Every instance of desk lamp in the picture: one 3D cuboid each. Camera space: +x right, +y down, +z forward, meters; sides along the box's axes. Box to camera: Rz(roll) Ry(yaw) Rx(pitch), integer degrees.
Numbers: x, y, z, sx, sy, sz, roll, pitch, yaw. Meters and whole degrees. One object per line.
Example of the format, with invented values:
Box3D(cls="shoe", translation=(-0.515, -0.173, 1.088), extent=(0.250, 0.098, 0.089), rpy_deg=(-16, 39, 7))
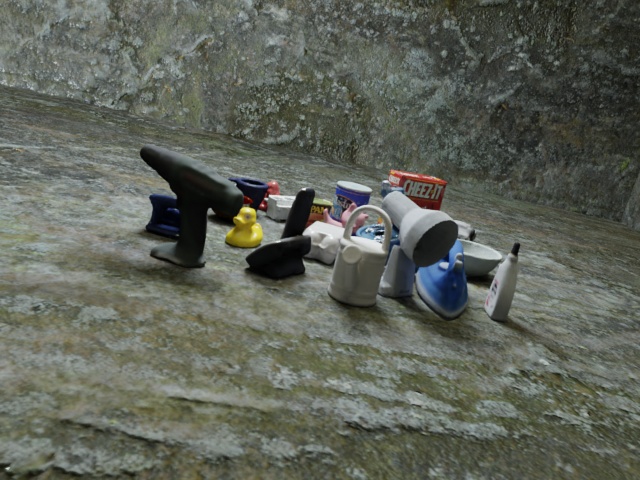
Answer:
Box3D(cls="desk lamp", translation=(0.178, 0.014, 1.229), extent=(0.118, 0.213, 0.202), rpy_deg=(1, 20, -39))

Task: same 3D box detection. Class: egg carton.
Box3D(cls="egg carton", translation=(0.013, 0.005, 1.395), extent=(0.107, 0.069, 0.150), rpy_deg=(16, 15, 9))

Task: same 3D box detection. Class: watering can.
Box3D(cls="watering can", translation=(0.085, 0.028, 1.135), extent=(0.101, 0.194, 0.173), rpy_deg=(12, 15, -5))

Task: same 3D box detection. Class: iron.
Box3D(cls="iron", translation=(0.289, 0.068, 1.271), extent=(0.118, 0.141, 0.258), rpy_deg=(14, 15, 2))

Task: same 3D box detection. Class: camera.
Box3D(cls="camera", translation=(0.398, -0.016, 1.745), extent=(0.136, 0.101, 0.143), rpy_deg=(19, 16, 20))

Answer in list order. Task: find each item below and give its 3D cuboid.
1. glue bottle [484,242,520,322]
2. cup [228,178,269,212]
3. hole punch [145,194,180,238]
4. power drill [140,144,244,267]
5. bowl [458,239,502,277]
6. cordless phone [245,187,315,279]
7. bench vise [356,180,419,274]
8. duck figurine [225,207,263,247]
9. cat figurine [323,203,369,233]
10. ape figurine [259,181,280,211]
Box3D(cls="glue bottle", translation=(0.403, 0.086, 1.244), extent=(0.037, 0.173, 0.078), rpy_deg=(12, 15, -4))
Box3D(cls="cup", translation=(-0.210, -0.123, 1.613), extent=(0.117, 0.095, 0.092), rpy_deg=(14, 15, 3))
Box3D(cls="hole punch", translation=(-0.330, -0.061, 1.295), extent=(0.108, 0.091, 0.101), rpy_deg=(15, 15, 5))
Box3D(cls="power drill", translation=(-0.268, -0.063, 1.128), extent=(0.229, 0.208, 0.076), rpy_deg=(17, 16, 13))
Box3D(cls="bowl", translation=(0.398, 0.054, 1.542), extent=(0.167, 0.075, 0.167), rpy_deg=(13, 15, -3))
Box3D(cls="cordless phone", translation=(-0.073, -0.022, 1.197), extent=(0.094, 0.185, 0.148), rpy_deg=(20, 17, 24))
Box3D(cls="bench vise", translation=(0.178, -0.030, 1.377), extent=(0.208, 0.220, 0.121), rpy_deg=(1, 19, -38))
Box3D(cls="duck figurine", translation=(-0.171, -0.034, 1.344), extent=(0.077, 0.086, 0.105), rpy_deg=(22, 17, 28))
Box3D(cls="cat figurine", translation=(0.064, -0.047, 1.533), extent=(0.128, 0.118, 0.067), rpy_deg=(12, 15, -4))
Box3D(cls="ape figurine", translation=(-0.147, -0.131, 1.703), extent=(0.076, 0.092, 0.077), rpy_deg=(7, 16, -23))
